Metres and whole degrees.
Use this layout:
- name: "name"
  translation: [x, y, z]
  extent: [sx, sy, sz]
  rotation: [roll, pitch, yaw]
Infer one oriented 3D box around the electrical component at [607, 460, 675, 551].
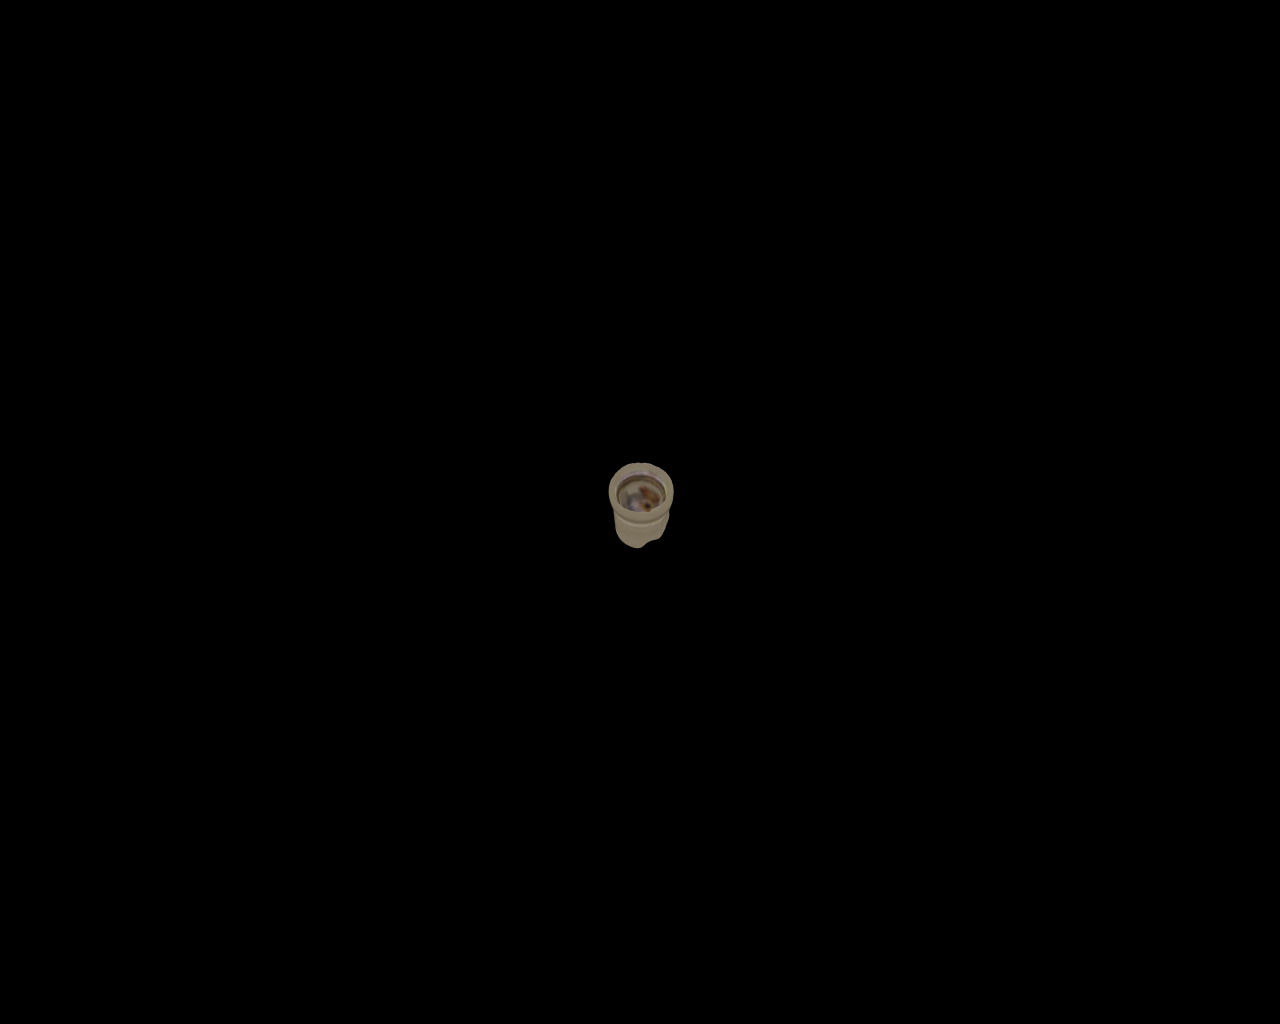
- name: "electrical component"
  translation: [0.001, -0.003, 0.650]
  extent: [0.040, 0.040, 0.046]
  rotation: [0, -34, 0]
